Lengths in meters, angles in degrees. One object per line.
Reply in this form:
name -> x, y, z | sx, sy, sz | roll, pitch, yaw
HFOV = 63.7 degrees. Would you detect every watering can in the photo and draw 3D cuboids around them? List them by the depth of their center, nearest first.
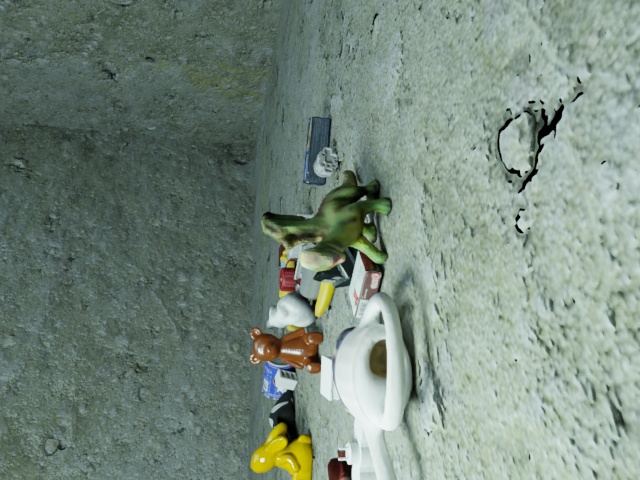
watering can -> 0.088, 0.263, 0.842 | 0.222, 0.104, 0.352 | 134, 139, -72

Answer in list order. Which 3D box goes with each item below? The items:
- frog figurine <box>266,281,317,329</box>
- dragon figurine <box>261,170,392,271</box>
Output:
frog figurine -> -0.089, 0.218, 1.511 | 0.124, 0.159, 0.135 | 50, 180, 29
dragon figurine -> 0.003, -0.052, 1.036 | 0.418, 0.243, 0.120 | -113, 25, -60
